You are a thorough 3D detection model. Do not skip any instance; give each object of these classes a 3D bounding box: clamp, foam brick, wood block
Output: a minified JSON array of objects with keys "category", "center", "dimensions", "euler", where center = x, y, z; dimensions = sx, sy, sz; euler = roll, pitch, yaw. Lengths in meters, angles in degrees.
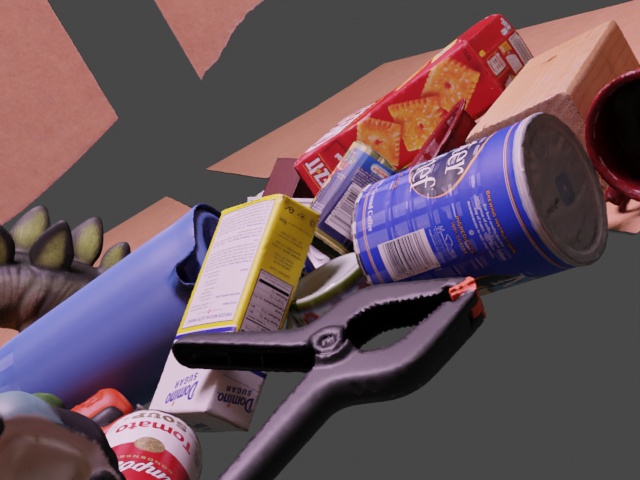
[{"category":"clamp","center":[0.002,0.074,0.684],"dimensions":[0.210,0.036,0.165],"euler":[-28,35,-7]},{"category":"foam brick","center":[-0.031,-0.051,1.248],"dimensions":[0.051,0.053,0.078],"euler":[8,69,44]},{"category":"wood block","center":[0.204,-0.098,0.873],"dimensions":[0.091,0.090,0.205],"euler":[-24,13,33]}]

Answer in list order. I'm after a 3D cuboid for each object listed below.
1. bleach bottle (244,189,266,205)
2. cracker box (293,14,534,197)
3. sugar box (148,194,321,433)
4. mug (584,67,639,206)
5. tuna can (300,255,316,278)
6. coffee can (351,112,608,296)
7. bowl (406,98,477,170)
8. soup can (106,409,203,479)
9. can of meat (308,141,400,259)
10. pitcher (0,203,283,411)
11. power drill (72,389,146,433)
[{"category":"bleach bottle","center":[-0.059,-0.037,1.347],"dimensions":[0.251,0.068,0.102],"euler":[-32,11,6]},{"category":"cracker box","center":[0.094,-0.126,1.044],"dimensions":[0.214,0.072,0.164],"euler":[-32,6,29]},{"category":"sugar box","center":[-0.064,0.056,0.801],"dimensions":[0.094,0.048,0.176],"euler":[-14,55,55]},{"category":"mug","center":[0.233,-0.072,0.727],"dimensions":[0.081,0.093,0.117],"euler":[-36,-24,-49]},{"category":"tuna can","center":[-0.022,0.031,0.897],"dimensions":[0.033,0.086,0.086],"euler":[-30,11,-6]},{"category":"coffee can","center":[0.106,-0.014,0.721],"dimensions":[0.141,0.103,0.102],"euler":[-22,14,39]},{"category":"bowl","center":[0.094,-0.034,0.876],"dimensions":[0.162,0.055,0.162],"euler":[-56,3,4]},{"category":"soup can","center":[-0.109,0.152,0.641],"dimensions":[0.068,0.068,0.102],"euler":[-29,12,9]},{"category":"can of meat","center":[0.023,-0.029,0.882],"dimensions":[0.084,0.057,0.102],"euler":[-55,2,-4]},{"category":"pitcher","center":[-0.160,0.084,0.954],"dimensions":[0.243,0.149,0.145],"euler":[-31,32,14]},{"category":"power drill","center":[-0.199,0.177,0.791],"dimensions":[0.184,0.057,0.188],"euler":[-36,13,-25]}]
